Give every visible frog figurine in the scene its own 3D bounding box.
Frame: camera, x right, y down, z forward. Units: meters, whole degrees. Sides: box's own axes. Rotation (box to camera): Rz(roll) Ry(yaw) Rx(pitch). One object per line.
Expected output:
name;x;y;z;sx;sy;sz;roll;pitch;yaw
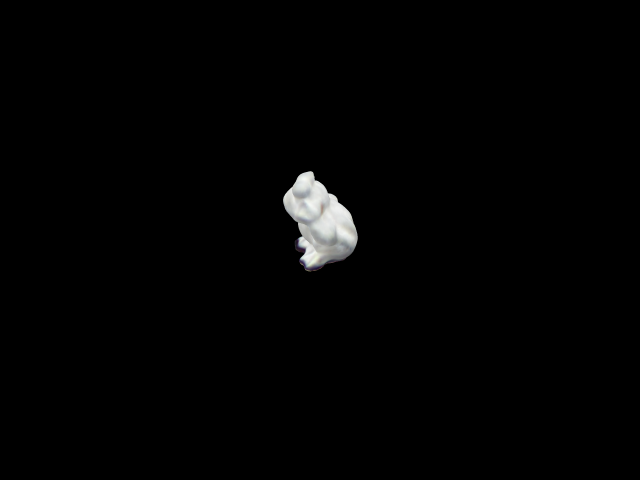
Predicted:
frog figurine;0.003;-0.043;0.850;0.123;0.156;0.140;4;29;7
